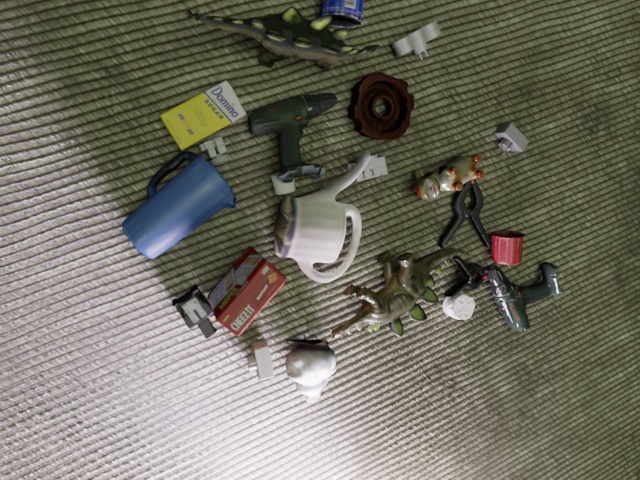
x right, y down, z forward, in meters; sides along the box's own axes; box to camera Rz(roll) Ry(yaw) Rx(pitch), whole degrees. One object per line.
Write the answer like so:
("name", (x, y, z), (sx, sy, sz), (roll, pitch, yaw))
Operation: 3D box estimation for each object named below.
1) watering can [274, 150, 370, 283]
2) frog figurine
("watering can", (0.004, -0.064, 1.275), (0.224, 0.105, 0.345), (7, 99, -19))
("frog figurine", (-0.023, 0.337, 1.308), (0.137, 0.122, 0.160), (5, 83, -38))
